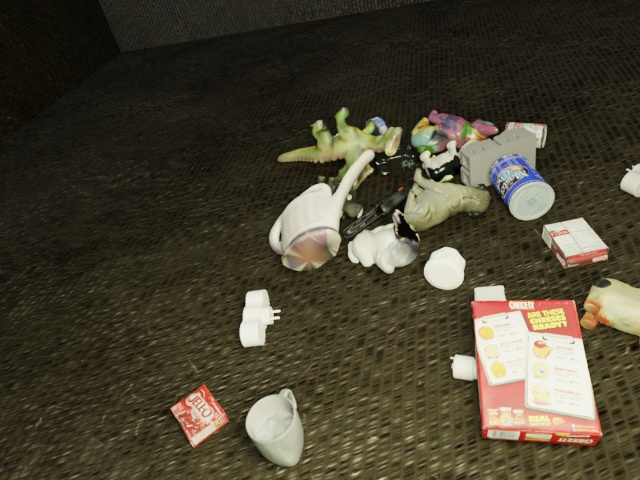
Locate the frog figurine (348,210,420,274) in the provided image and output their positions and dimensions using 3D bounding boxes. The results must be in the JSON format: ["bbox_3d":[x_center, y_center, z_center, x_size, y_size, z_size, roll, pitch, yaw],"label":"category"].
[{"bbox_3d":[0.142,0.021,1.171,0.157,0.121,0.141,-40,36,28],"label":"frog figurine"}]

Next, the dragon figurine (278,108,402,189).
[{"bbox_3d":[0.054,-0.237,1.488,0.407,0.120,0.248,-25,50,23],"label":"dragon figurine"}]

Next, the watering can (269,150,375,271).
[{"bbox_3d":[0.004,-0.062,1.227,0.343,0.103,0.230,-36,38,24],"label":"watering can"}]
